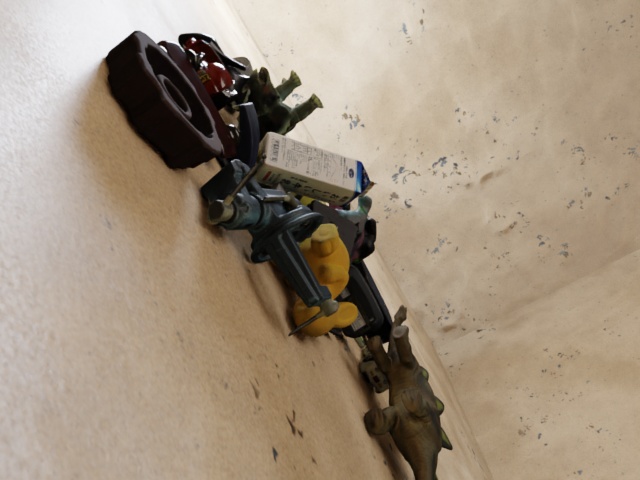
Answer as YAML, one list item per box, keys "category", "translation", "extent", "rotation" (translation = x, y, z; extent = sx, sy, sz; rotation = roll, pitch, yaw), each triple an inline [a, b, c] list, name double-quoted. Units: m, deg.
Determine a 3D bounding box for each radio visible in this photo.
- category: "radio"
  translation: [0.109, 0.141, 1.287]
  extent: [0.229, 0.073, 0.131]
  rotation: [60, 9, -32]

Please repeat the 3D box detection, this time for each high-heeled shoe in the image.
- category: "high-heeled shoe"
  translation: [-0.227, -0.352, 1.151]
  extent: [0.145, 0.086, 0.248]
  rotation: [22, -13, -6]

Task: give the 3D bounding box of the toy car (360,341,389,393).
- category: "toy car"
  translation: [0.125, 0.267, 1.148]
  extent: [0.073, 0.056, 0.201]
  rotation: [56, 7, 2]

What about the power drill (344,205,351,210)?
- category: "power drill"
  translation: [0.069, -0.081, 1.359]
  extent: [0.232, 0.086, 0.207]
  rotation: [164, -75, -73]

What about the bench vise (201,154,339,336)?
- category: "bench vise"
  translation: [-0.054, 0.003, 0.743]
  extent: [0.240, 0.129, 0.223]
  rotation: [57, 8, 11]

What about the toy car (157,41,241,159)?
- category: "toy car"
  translation: [-0.194, -0.210, 0.822]
  extent: [0.202, 0.053, 0.089]
  rotation: [61, 23, -4]

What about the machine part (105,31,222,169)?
- category: "machine part"
  translation: [-0.197, -0.174, 0.684]
  extent: [0.179, 0.056, 0.179]
  rotation: [57, 9, -15]

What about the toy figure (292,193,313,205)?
- category: "toy figure"
  translation: [-0.040, -0.078, 1.207]
  extent: [0.180, 0.082, 0.089]
  rotation: [60, 6, -28]

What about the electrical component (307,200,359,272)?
- category: "electrical component"
  translation: [-0.002, -0.003, 0.978]
  extent: [0.134, 0.058, 0.115]
  rotation: [23, 63, -19]

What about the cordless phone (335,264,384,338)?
- category: "cordless phone"
  translation: [0.051, 0.130, 1.123]
  extent: [0.146, 0.089, 0.184]
  rotation: [61, -10, 2]

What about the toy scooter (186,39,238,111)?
- category: "toy scooter"
  translation: [-0.207, -0.305, 0.983]
  extent: [0.135, 0.075, 0.184]
  rotation: [58, 6, -19]

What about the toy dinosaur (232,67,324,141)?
- category: "toy dinosaur"
  translation: [-0.113, -0.283, 1.247]
  extent: [0.131, 0.192, 0.405]
  rotation: [54, -7, -5]

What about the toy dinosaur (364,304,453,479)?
- category: "toy dinosaur"
  translation: [0.169, 0.323, 0.960]
  extent: [0.198, 0.105, 0.471]
  rotation: [47, 33, -38]

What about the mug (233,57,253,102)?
- category: "mug"
  translation: [-0.196, -0.385, 1.318]
  extent: [0.110, 0.081, 0.107]
  rotation: [-119, -174, -47]

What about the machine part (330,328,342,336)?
- category: "machine part"
  translation: [0.000, 0.110, 0.987]
  extent: [0.084, 0.039, 0.139]
  rotation: [27, 36, -60]

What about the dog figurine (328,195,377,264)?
- category: "dog figurine"
  translation: [0.034, 0.006, 1.122]
  extent: [0.219, 0.109, 0.191]
  rotation: [-54, 140, -49]

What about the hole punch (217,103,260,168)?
- category: "hole punch"
  translation: [-0.139, -0.175, 0.927]
  extent: [0.115, 0.092, 0.142]
  rotation: [63, 5, -15]

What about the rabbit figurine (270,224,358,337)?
- category: "rabbit figurine"
  translation: [-0.009, 0.086, 0.859]
  extent: [0.173, 0.122, 0.162]
  rotation: [-88, 160, -47]
